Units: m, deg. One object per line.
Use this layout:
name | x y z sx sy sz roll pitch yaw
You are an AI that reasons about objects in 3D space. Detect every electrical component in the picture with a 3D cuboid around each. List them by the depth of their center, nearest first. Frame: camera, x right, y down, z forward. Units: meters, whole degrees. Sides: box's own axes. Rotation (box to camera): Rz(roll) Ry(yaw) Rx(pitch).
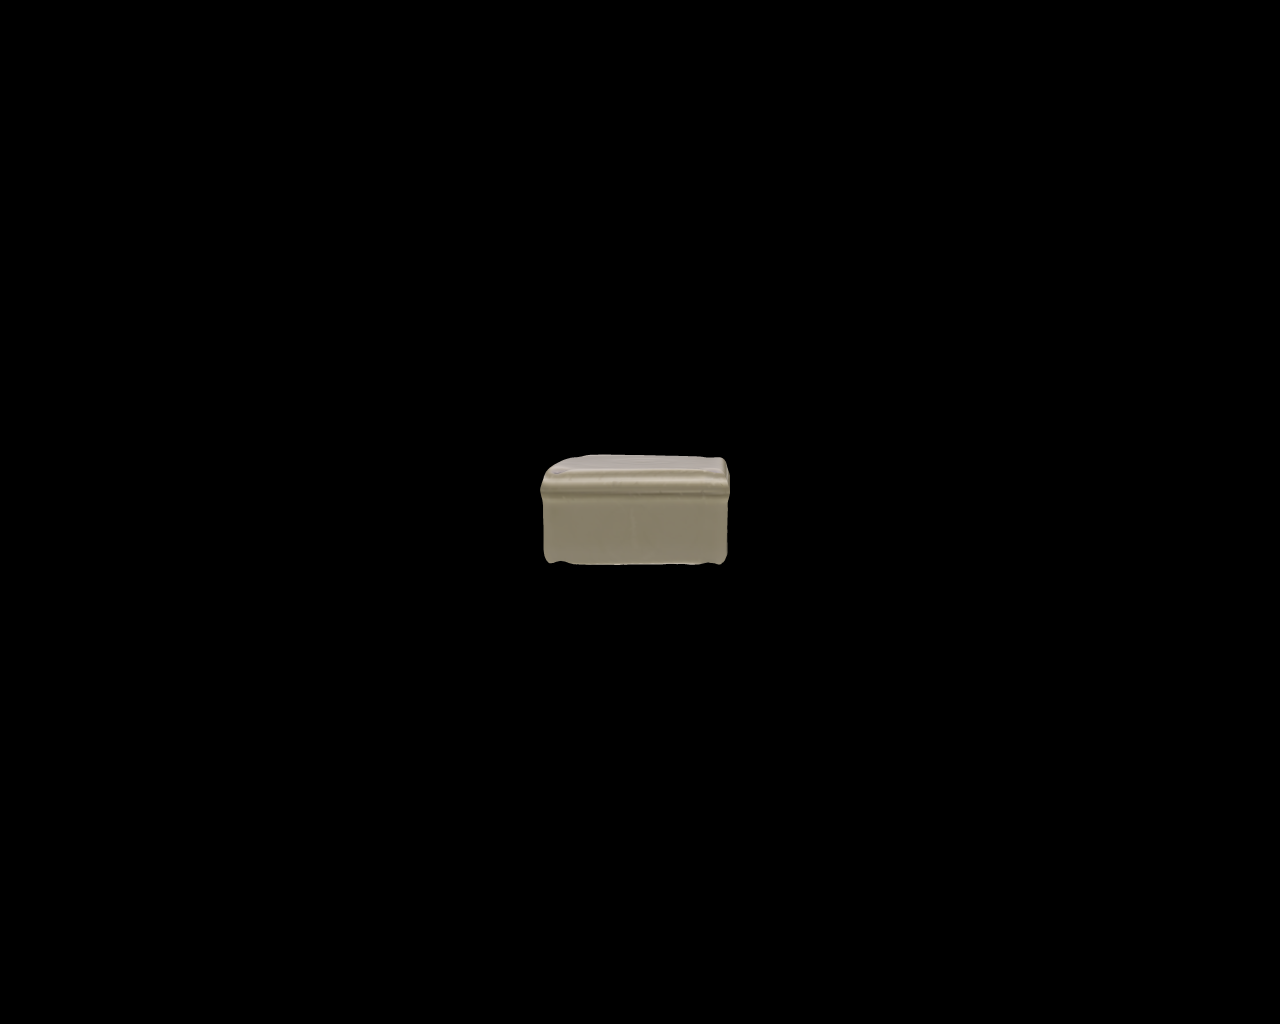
electrical component | 0.001 -0.003 0.650 0.109 0.056 0.109 1 8 5
